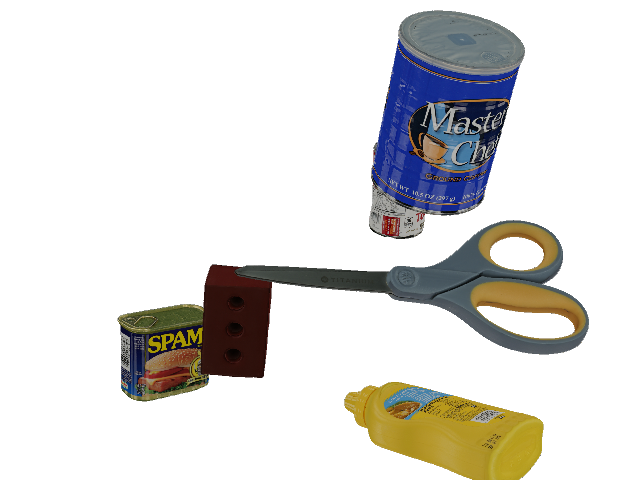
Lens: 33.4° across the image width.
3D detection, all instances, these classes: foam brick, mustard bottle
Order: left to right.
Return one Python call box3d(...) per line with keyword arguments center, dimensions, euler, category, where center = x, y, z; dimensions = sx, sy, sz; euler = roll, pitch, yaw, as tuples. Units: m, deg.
box3d(center=(-0.068, 0.065, 0.866), dimensions=(0.053, 0.078, 0.051), euler=(4, 15, 0), category="foam brick")
box3d(center=(0.102, 0.172, 0.995), dimensions=(0.192, 0.058, 0.096), euler=(11, 18, 38), category="mustard bottle")

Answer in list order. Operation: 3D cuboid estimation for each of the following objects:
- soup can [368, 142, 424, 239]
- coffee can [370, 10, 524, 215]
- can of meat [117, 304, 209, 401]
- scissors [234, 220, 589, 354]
box3d(center=(0.093, -0.061, 1.258), dimensions=(0.068, 0.102, 0.068), euler=(2, 27, -1), category="soup can")
box3d(center=(0.104, -0.107, 0.897), dimensions=(0.102, 0.140, 0.103), euler=(6, 36, -5), category="coffee can")
box3d(center=(-0.169, 0.122, 1.168), dimensions=(0.101, 0.084, 0.058), euler=(-8, 18, -36), category="can of meat")
box3d(center=(0.059, 0.012, 0.622), dimensions=(0.202, 0.096, 0.016), euler=(17, -38, 2), category="scissors")
